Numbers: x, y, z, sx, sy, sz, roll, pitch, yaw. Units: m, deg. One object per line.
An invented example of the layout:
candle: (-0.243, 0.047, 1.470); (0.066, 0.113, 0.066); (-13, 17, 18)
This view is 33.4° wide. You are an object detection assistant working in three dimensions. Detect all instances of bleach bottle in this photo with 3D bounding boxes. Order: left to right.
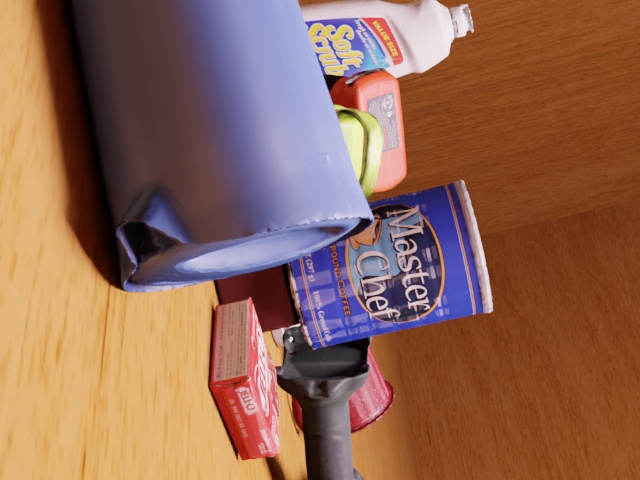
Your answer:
bleach bottle: (0.027, -0.204, 1.082); (0.068, 0.251, 0.102); (-78, 155, -77)

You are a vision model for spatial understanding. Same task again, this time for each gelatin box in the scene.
gelatin box: (-0.051, 0.096, 0.740); (0.089, 0.030, 0.073); (-95, 171, -56)

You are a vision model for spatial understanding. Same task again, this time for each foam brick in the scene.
foam brick: (-0.044, 0.045, 0.816); (0.078, 0.053, 0.051); (10, 68, -84)

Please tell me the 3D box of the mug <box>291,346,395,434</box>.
mug: (0.010, 0.139, 1.040); (0.117, 0.093, 0.081); (-43, 120, -39)

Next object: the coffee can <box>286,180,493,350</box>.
coffee can: (0.051, 0.019, 0.810); (0.103, 0.140, 0.103); (-13, 90, -85)

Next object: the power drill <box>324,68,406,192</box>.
power drill: (-0.007, -0.094, 0.998); (0.057, 0.188, 0.184); (-27, 117, -40)

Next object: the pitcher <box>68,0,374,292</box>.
pitcher: (-0.060, -0.101, 0.570); (0.149, 0.145, 0.243); (128, -52, -77)
